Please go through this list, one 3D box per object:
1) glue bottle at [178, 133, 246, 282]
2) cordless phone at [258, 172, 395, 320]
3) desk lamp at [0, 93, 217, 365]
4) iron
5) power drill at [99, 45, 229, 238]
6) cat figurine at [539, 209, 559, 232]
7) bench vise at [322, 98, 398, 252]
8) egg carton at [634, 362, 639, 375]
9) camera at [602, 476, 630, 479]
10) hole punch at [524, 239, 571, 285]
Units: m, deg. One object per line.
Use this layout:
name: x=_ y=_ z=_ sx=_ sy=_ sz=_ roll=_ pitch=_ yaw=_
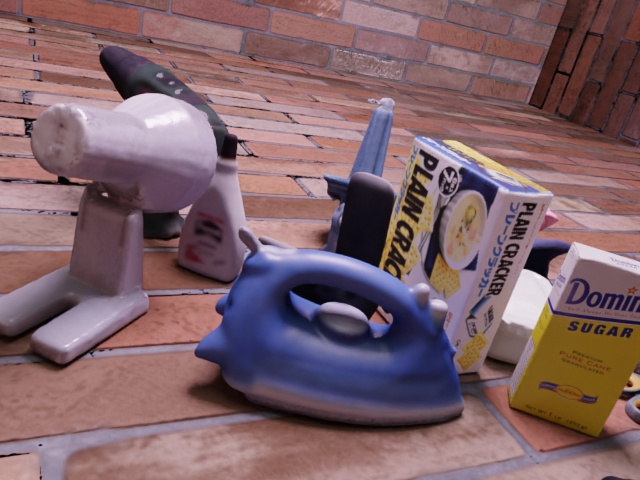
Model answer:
glue bottle: x=-0.116 y=-0.040 z=0.659 sx=0.078 sy=0.173 sz=0.037 roll=17 pitch=24 yaw=7
cordless phone: x=0.006 y=0.002 z=0.620 sx=0.147 sy=0.185 sz=0.094 roll=22 pitch=25 yaw=17
desk lamp: x=-0.198 y=-0.029 z=0.541 sx=0.117 sy=0.213 sz=0.203 roll=20 pitch=24 yaw=13
iron: x=0.027 y=0.076 z=0.523 sx=0.258 sy=0.141 sz=0.118 roll=13 pitch=24 yaw=-3
power drill: x=-0.216 y=-0.120 z=0.736 sx=0.228 sy=0.208 sz=0.076 roll=28 pitch=27 yaw=28
cat figurine: x=0.348 y=-0.041 z=0.991 sx=0.067 sy=0.118 sz=0.127 roll=7 pitch=25 yaw=-16
bench vise: x=0.072 y=-0.075 z=0.785 sx=0.122 sy=0.220 sz=0.207 roll=9 pitch=24 yaw=-12
egg carton: x=0.389 y=0.109 z=0.744 sx=0.107 sy=0.069 sz=0.150 roll=15 pitch=24 yaw=2
camera: x=0.271 y=0.212 z=0.412 sx=0.136 sy=0.101 sz=0.143 roll=22 pitch=25 yaw=18
hole punch: x=0.302 y=0.022 z=0.859 sx=0.109 sy=0.091 sz=0.100 roll=2 pitch=26 yaw=-25
